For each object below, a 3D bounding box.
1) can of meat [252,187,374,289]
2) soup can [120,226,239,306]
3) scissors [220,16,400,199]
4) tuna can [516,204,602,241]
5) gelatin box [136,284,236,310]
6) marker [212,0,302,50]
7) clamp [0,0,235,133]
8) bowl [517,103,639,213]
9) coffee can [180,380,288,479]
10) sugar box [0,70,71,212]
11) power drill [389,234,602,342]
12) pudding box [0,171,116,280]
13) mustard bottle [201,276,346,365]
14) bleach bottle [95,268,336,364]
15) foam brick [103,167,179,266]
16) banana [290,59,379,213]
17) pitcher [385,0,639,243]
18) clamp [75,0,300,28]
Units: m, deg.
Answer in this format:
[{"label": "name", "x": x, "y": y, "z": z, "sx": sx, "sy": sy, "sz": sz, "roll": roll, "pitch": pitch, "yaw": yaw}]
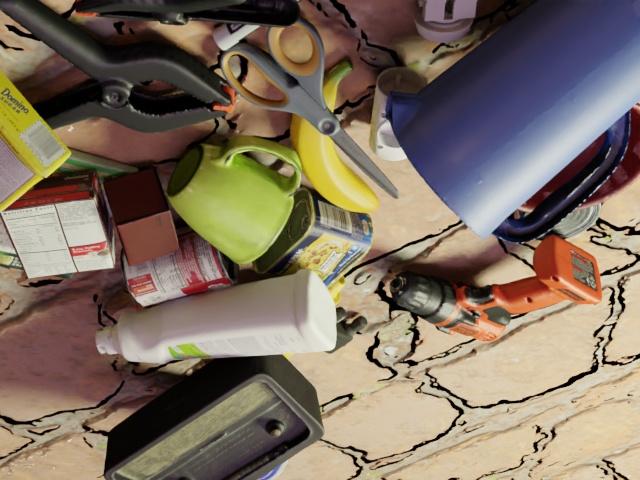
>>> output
[{"label": "can of meat", "x": -0.007, "y": 0.001, "z": 1.077, "sx": 0.083, "sy": 0.057, "sz": 0.102, "roll": 18, "pitch": 136, "yaw": -33}, {"label": "soup can", "x": -0.140, "y": 0.023, "z": 1.068, "sx": 0.102, "sy": 0.068, "sz": 0.068, "roll": -15, "pitch": 142, "yaw": 9}, {"label": "scissors", "x": 0.011, "y": -0.118, "z": 0.909, "sx": 0.201, "sy": 0.016, "sz": 0.096, "roll": 30, "pitch": 120, "yaw": -14}, {"label": "tuna can", "x": 0.243, "y": -0.036, "z": 1.095, "sx": 0.086, "sy": 0.034, "sz": 0.086, "roll": -5, "pitch": 142, "yaw": -4}, {"label": "gelatin box", "x": -0.145, "y": 0.066, "z": 1.154, "sx": 0.089, "sy": 0.030, "sz": 0.073, "roll": 14, "pitch": 137, "yaw": -27}, {"label": "marker", "x": -0.034, "y": -0.190, "z": 0.855, "sx": 0.121, "sy": 0.020, "sz": 0.020, "roll": -28, "pitch": 139, "yaw": 23}, {"label": "clamp", "x": -0.174, "y": -0.137, "z": 0.881, "sx": 0.210, "sy": 0.036, "sz": 0.165, "roll": 2, "pitch": 142, "yaw": -7}, {"label": "bowl", "x": 0.230, "y": -0.095, "z": 0.999, "sx": 0.162, "sy": 0.055, "sz": 0.162, "roll": -5, "pitch": 143, "yaw": -4}, {"label": "coffee can", "x": -0.117, "y": 0.237, "z": 1.321, "sx": 0.140, "sy": 0.103, "sz": 0.103, "roll": 18, "pitch": 135, "yaw": -30}, {"label": "sugar box", "x": -0.296, "y": -0.061, "z": 0.901, "sx": 0.177, "sy": 0.048, "sz": 0.093, "roll": -28, "pitch": 106, "yaw": 41}, {"label": "power drill", "x": 0.192, "y": 0.052, "z": 1.155, "sx": 0.188, "sy": 0.057, "sz": 0.184, "roll": -21, "pitch": 150, "yaw": 39}, {"label": "pudding box", "x": -0.245, "y": -0.013, "z": 1.003, "sx": 0.090, "sy": 0.039, "sz": 0.113, "roll": -7, "pitch": 142, "yaw": -4}, {"label": "mustard bottle", "x": -0.042, "y": 0.090, "z": 1.182, "sx": 0.096, "sy": 0.058, "sz": 0.192, "roll": 24, "pitch": 132, "yaw": -36}, {"label": "bleach bottle", "x": -0.115, "y": 0.087, "z": 1.095, "sx": 0.251, "sy": 0.068, "sz": 0.102, "roll": -8, "pitch": 153, "yaw": 15}, {"label": "foam brick", "x": -0.168, "y": -0.021, "z": 1.007, "sx": 0.053, "sy": 0.051, "sz": 0.078, "roll": -18, "pitch": 152, "yaw": -11}, {"label": "banana", "x": 0.011, "y": -0.081, "z": 0.989, "sx": 0.069, "sy": 0.037, "sz": 0.198, "roll": -10, "pitch": 143, "yaw": 4}, {"label": "pitcher", "x": 0.187, "y": -0.116, "z": 0.869, "sx": 0.243, "sy": 0.145, "sz": 0.149, "roll": -39, "pitch": 159, "yaw": 12}, {"label": "clamp", "x": -0.107, "y": -0.180, "z": 0.789, "sx": 0.171, "sy": 0.039, "sz": 0.120, "roll": 2, "pitch": 176, "yaw": 9}]
